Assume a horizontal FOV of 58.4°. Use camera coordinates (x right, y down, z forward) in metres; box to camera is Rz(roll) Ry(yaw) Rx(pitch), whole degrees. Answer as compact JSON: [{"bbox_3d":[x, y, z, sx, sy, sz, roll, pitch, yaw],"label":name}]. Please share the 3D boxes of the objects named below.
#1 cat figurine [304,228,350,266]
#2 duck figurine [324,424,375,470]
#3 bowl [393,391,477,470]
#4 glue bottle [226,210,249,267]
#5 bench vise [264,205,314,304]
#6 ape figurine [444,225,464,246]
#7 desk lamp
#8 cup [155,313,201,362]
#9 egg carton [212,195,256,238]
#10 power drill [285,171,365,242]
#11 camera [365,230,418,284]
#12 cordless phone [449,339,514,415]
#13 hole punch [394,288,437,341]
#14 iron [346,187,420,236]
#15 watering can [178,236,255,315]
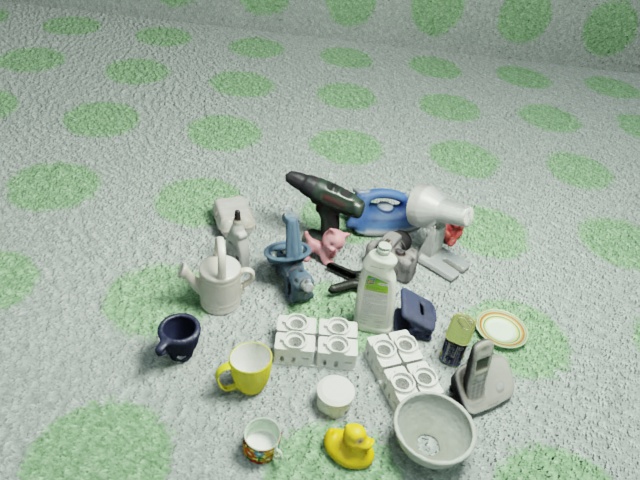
[{"bbox_3d":[0.014,0.006,1.564,0.127,0.118,0.067,11,38,5],"label":"cat figurine"},{"bbox_3d":[0.060,0.389,1.114,0.104,0.086,0.078,21,40,17],"label":"duck figurine"},{"bbox_3d":[0.223,0.392,1.146,0.167,0.075,0.167,5,38,-3],"label":"bowl"},{"bbox_3d":[-0.215,-0.006,1.497,0.037,0.173,0.078,-27,50,-36],"label":"glue bottle"},{"bbox_3d":[-0.056,0.034,1.434,0.122,0.220,0.206,-26,49,-35],"label":"bench vise"},{"bbox_3d":[0.395,-0.040,1.704,0.078,0.092,0.076,-7,40,-18],"label":"ape figurine"},{"bbox_3d":[0.333,-0.031,1.584,0.202,0.213,0.118,33,45,29],"label":"desk lamp"},{"bbox_3d":[-0.312,0.230,1.247,0.091,0.095,0.118,22,41,18],"label":"cup"},{"bbox_3d":[-0.251,-0.069,1.654,0.107,0.069,0.150,-9,41,-19],"label":"egg carton"},{"bbox_3d":[0.006,-0.078,1.594,0.229,0.208,0.076,14,39,9],"label":"power drill"},{"bbox_3d":[0.215,0.027,1.583,0.142,0.101,0.137,26,42,23],"label":"camera"},{"bbox_3d":[0.361,0.276,1.225,0.148,0.185,0.094,-16,44,-27],"label":"cordless phone"},{"bbox_3d":[0.237,0.179,1.403,0.101,0.091,0.108,7,38,0],"label":"hole punch"},{"bbox_3d":[0.200,-0.098,1.706,0.258,0.141,0.118,-2,39,-11],"label":"iron"},{"bbox_3d":[-0.246,0.081,1.366,0.173,0.194,0.100,-18,45,-28],"label":"watering can"}]
